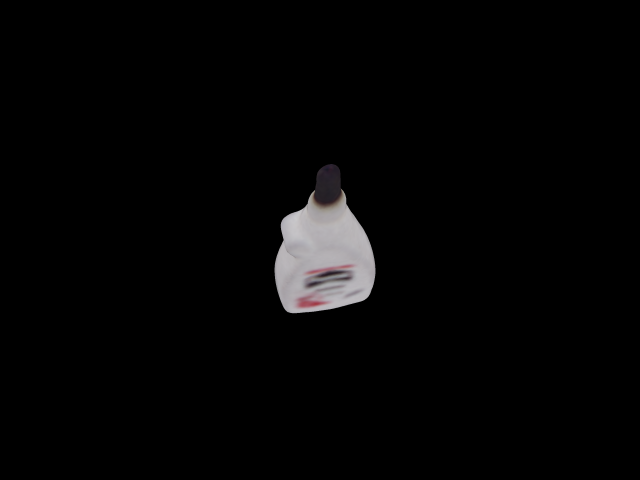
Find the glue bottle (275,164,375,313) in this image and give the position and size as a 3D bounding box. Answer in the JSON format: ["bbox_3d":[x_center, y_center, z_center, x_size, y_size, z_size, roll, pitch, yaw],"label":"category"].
[{"bbox_3d":[0.004,0.001,0.400,0.078,0.173,0.037,-13,62,-7],"label":"glue bottle"}]
